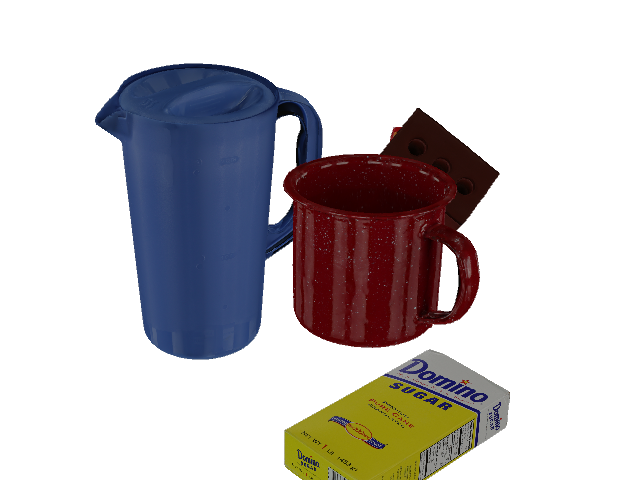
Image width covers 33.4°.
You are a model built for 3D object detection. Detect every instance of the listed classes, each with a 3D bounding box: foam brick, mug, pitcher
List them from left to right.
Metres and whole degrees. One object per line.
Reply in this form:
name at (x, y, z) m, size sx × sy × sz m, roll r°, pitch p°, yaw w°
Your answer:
pitcher at (-0.094, -0.023, 0.926) m, size 0.149 × 0.243 × 0.144 m, roll 16°, pitch 33°, yaw 23°
mug at (0.035, 0.009, 0.580) m, size 0.117 × 0.081 × 0.093 m, roll 19°, pitch 30°, yaw 34°
foam brick at (0.079, -0.045, 0.770) m, size 0.078 × 0.053 × 0.051 m, roll 39°, pitch -23°, yaw 0°

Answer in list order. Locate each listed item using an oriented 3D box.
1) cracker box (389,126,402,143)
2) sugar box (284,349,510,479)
cracker box at (0.103, -0.022, 1.214) m, size 0.072 × 0.164 × 0.213 m, roll 4°, pitch 23°, yaw 6°
sugar box at (0.065, 0.154, 0.879) m, size 0.175 × 0.048 × 0.093 m, roll -26°, pitch 38°, yaw -36°
